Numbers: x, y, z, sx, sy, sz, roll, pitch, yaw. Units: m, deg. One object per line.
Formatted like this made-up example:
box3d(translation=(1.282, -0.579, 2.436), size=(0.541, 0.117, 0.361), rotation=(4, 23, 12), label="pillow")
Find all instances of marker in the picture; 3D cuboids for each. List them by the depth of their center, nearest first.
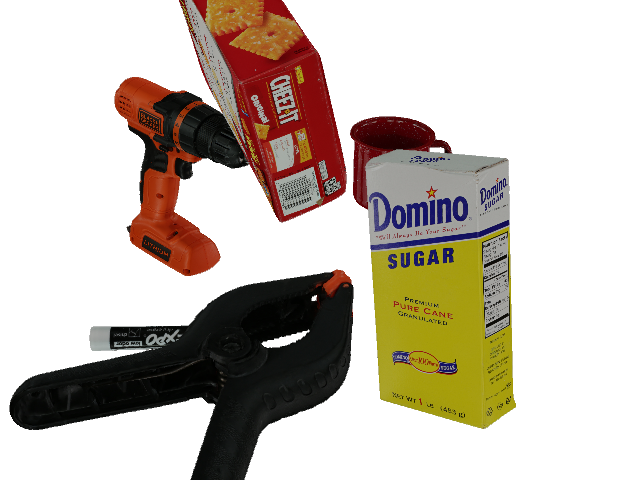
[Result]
box3d(translation=(-0.116, 0.074, 0.821), size=(0.121, 0.020, 0.020), rotation=(-1, 0, 0), label="marker")

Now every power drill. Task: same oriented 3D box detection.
box3d(translation=(-0.139, -0.061, 1.100), size=(0.185, 0.188, 0.057), rotation=(29, 38, 34), label="power drill")

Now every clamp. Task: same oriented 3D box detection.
box3d(translation=(-0.037, 0.068, 0.479), size=(0.171, 0.039, 0.120), rotation=(-27, 50, -31), label="clamp")

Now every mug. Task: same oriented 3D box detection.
box3d(translation=(0.089, -0.083, 1.182), size=(0.117, 0.081, 0.093), rotation=(-6, 31, -12), label="mug")

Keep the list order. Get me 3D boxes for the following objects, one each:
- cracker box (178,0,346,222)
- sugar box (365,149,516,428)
box3d(translation=(-0.056, -0.147, 0.894), size=(0.072, 0.214, 0.164), rotation=(-23, -40, -7), label="cracker box")
box3d(translation=(0.081, 0.030, 0.720), size=(0.094, 0.176, 0.048), rotation=(8, 22, 41), label="sugar box")
